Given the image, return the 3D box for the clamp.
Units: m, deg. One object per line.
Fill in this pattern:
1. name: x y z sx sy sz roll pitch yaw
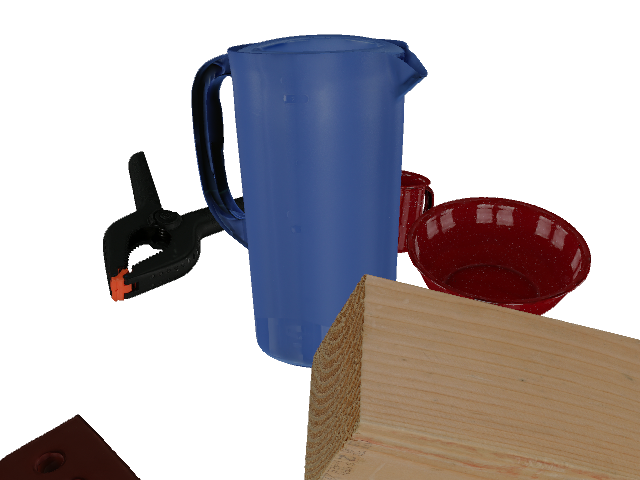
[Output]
1. clamp: -0.161 -0.017 1.059 0.165 0.036 0.209 21 41 17

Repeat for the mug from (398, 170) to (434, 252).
1. mug: 0.086 -0.036 1.243 0.117 0.081 0.093 -8 21 -39

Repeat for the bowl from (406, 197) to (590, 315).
1. bowl: 0.155 0.026 0.952 0.162 0.055 0.162 1 36 -1

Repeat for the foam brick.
1. foam brick: -0.110 0.131 0.494 0.052 0.051 0.078 -29 43 -29

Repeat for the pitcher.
1. pitcher: -0.009 -0.034 0.814 0.144 0.243 0.149 -7 16 -21

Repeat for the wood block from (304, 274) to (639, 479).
1. wood block: 0.103 0.099 0.569 0.206 0.091 0.090 14 -40 -12
